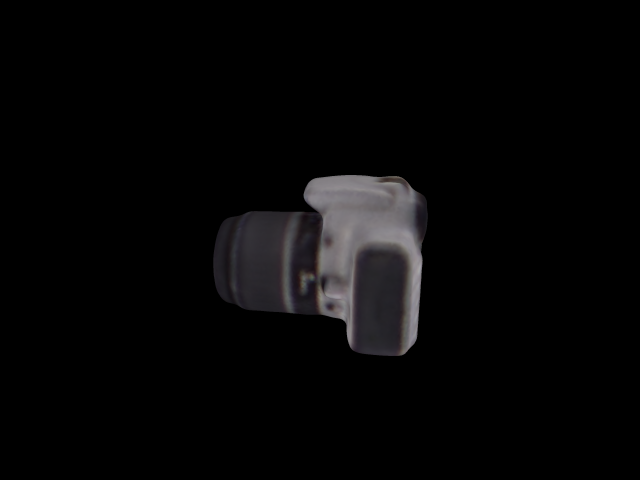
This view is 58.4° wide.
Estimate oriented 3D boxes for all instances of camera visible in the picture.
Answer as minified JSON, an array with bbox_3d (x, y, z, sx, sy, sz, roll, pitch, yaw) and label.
[{"bbox_3d":[0.004,0.001,0.400,0.136,0.101,0.143,3,19,7],"label":"camera"}]
